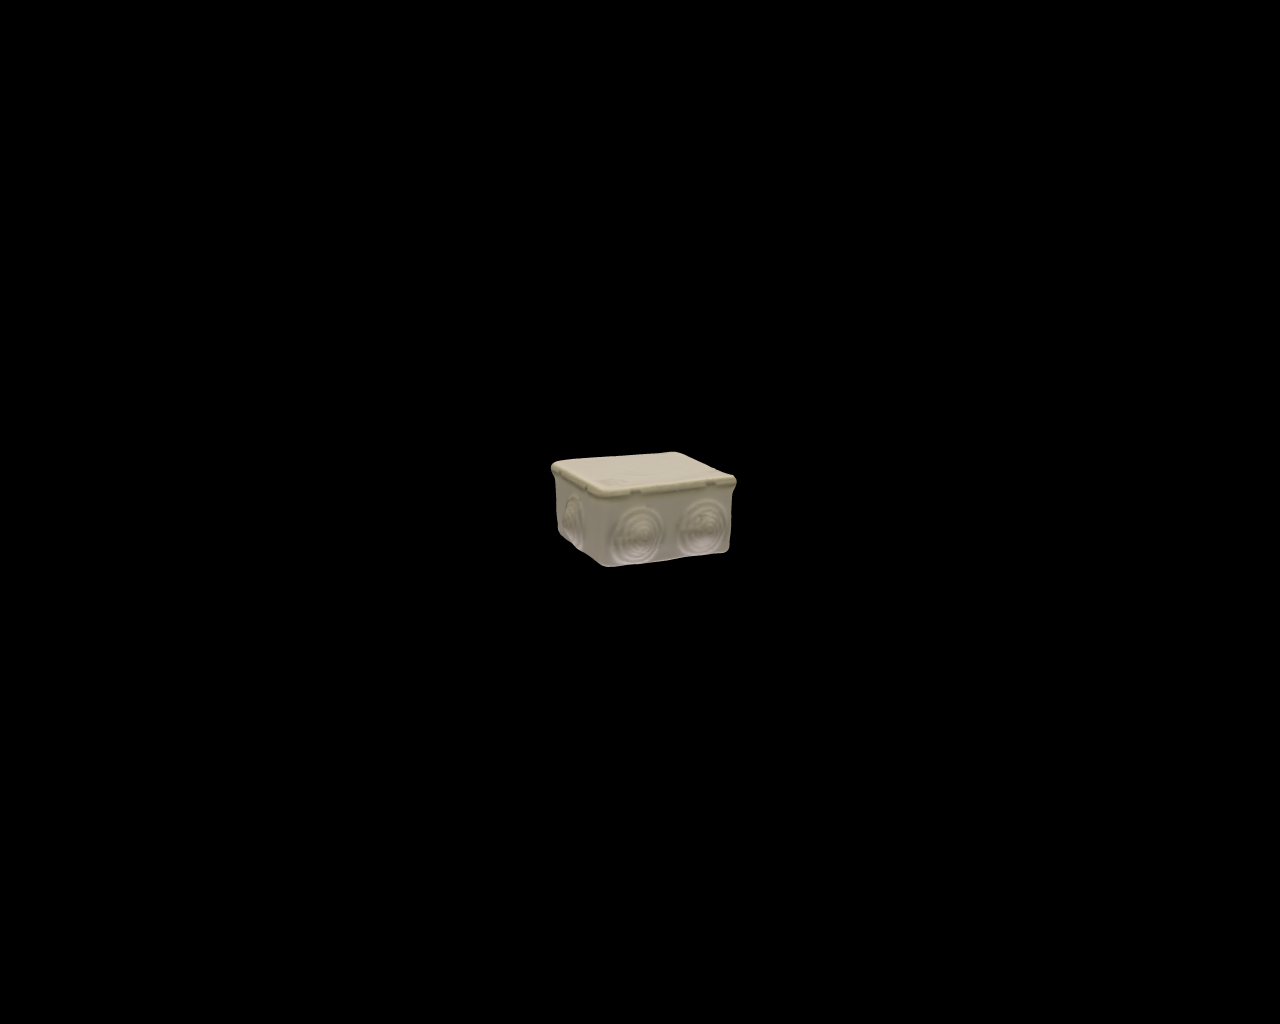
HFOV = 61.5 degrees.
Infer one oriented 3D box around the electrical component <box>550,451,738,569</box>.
[{"bbox_3d":[0.001,-0.003,0.650,0.100,0.048,0.100,-6,16,-22],"label":"electrical component"}]
